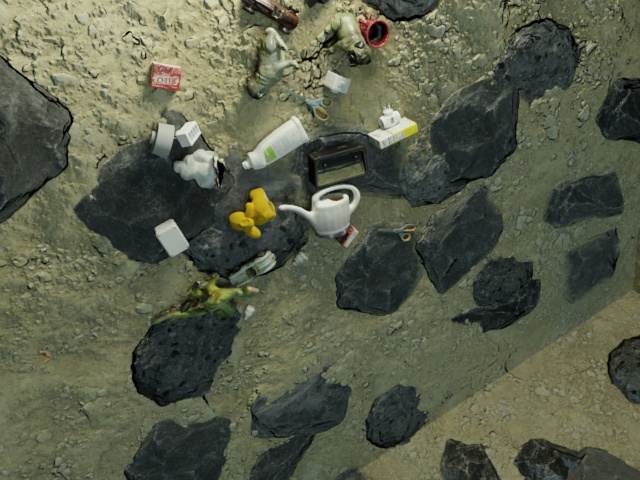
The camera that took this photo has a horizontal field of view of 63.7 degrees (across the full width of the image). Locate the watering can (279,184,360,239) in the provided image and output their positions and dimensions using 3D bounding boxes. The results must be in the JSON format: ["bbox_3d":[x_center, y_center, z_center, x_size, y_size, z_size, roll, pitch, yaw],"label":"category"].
[{"bbox_3d":[0.006,-0.102,2.035,0.350,0.106,0.219,-18,123,-19],"label":"watering can"}]

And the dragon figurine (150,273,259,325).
[{"bbox_3d":[-0.424,0.266,2.002,0.408,0.125,0.238,-29,137,13],"label":"dragon figurine"}]

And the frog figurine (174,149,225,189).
[{"bbox_3d":[-0.410,-0.241,1.755,0.159,0.126,0.134,2,131,11],"label":"frog figurine"}]
